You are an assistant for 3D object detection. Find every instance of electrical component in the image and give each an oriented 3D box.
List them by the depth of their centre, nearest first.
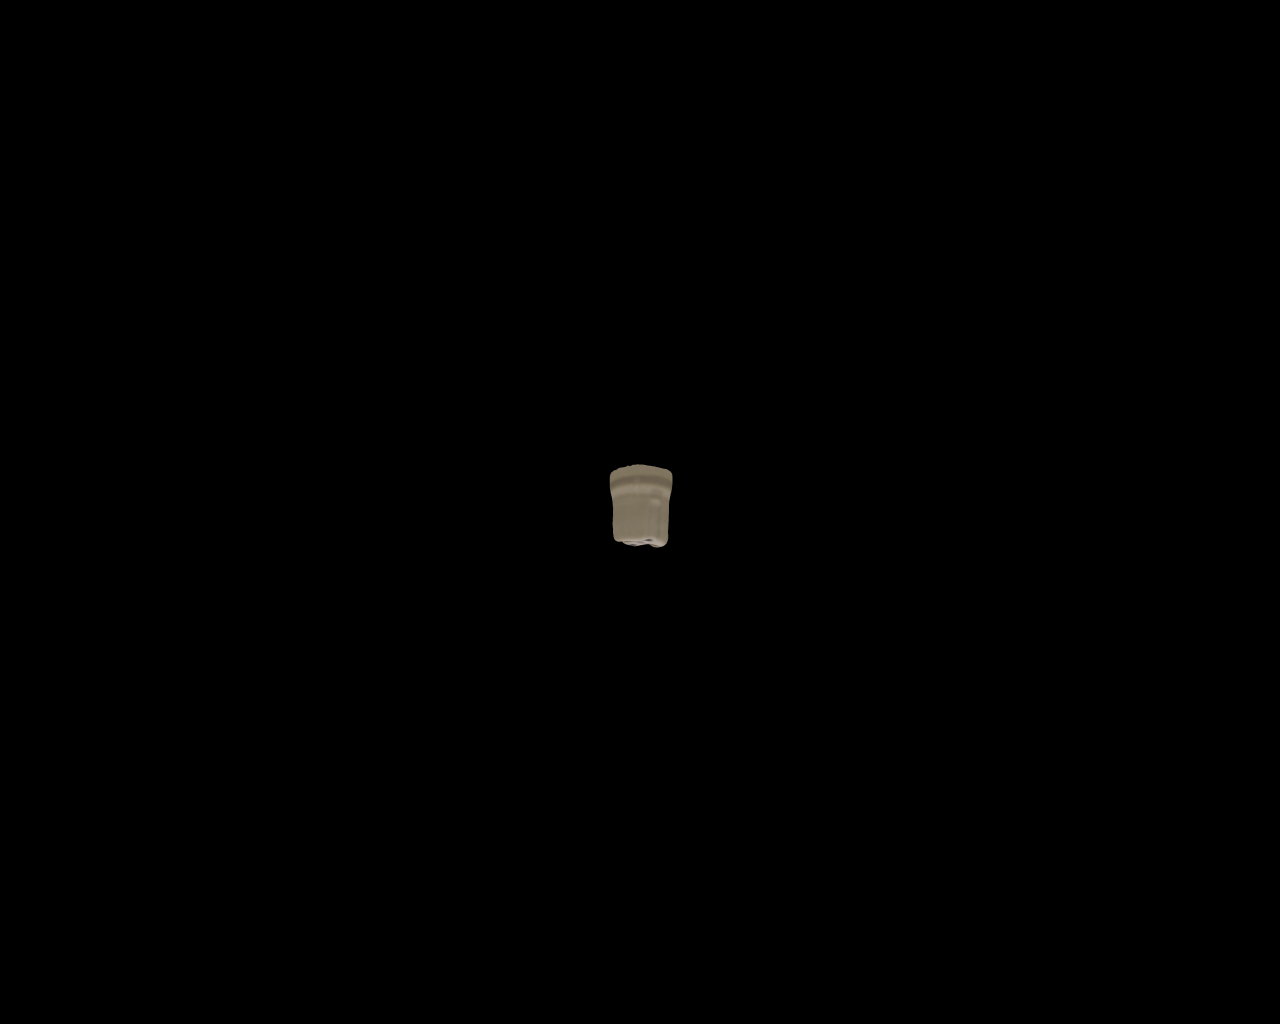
[{"bbox_3d":[0.001,-0.003,0.650,0.040,0.046,0.040,0,-15,0],"label":"electrical component"}]
